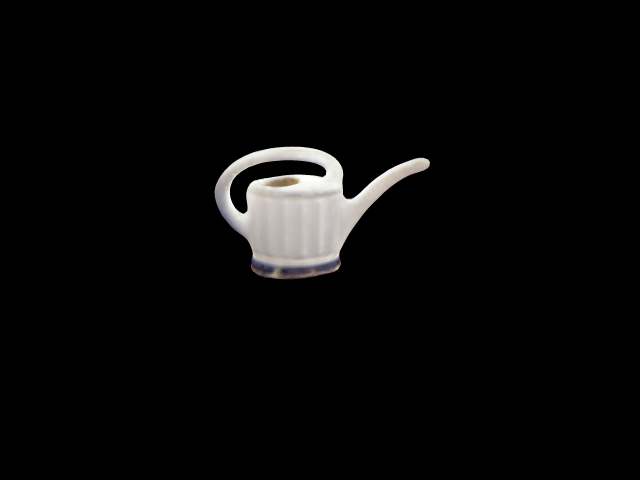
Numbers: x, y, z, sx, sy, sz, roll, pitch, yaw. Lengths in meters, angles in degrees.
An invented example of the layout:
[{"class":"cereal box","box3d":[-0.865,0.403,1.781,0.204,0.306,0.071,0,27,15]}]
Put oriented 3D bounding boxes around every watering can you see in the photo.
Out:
[{"class":"watering can","box3d":[0.003,-0.043,0.850,0.348,0.220,0.106,0,22,0]}]
